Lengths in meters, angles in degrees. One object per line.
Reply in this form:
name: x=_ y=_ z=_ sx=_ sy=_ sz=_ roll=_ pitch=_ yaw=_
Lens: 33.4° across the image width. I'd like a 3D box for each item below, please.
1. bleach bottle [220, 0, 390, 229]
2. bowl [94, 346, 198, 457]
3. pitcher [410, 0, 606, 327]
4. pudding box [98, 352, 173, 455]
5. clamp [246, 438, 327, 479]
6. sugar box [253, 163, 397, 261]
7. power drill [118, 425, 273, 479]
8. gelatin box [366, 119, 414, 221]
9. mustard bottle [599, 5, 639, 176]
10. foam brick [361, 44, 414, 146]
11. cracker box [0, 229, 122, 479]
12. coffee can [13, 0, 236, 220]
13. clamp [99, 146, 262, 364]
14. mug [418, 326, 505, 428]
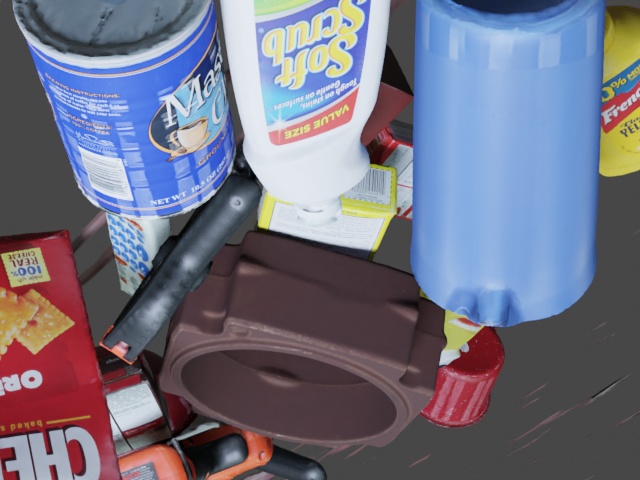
bleach bottle: x=-0.002 y=-0.112 z=0.604 sx=0.102 sy=0.068 sz=0.251 roll=-10 pitch=131 yaw=-5
bowl: x=-0.188 y=0.139 z=0.944 sx=0.162 sy=0.055 sz=0.162 roll=-14 pitch=147 yaw=-10
pitcher: x=0.122 y=-0.076 z=0.699 sx=0.144 sy=0.149 sz=0.243 roll=-27 pitch=138 yaw=-18
pudding box: x=-0.173 y=0.137 z=0.861 sx=0.090 sy=0.039 sz=0.113 roll=-17 pitch=146 yaw=-6
clamp: x=-0.067 y=0.196 z=1.066 sx=0.210 sy=0.164 sz=0.036 roll=-10 pitch=111 yaw=23
sugar box: x=-0.005 y=0.001 z=0.812 sx=0.093 sy=0.048 sz=0.176 roll=10 pitch=152 yaw=-6
power drill: x=-0.146 y=0.206 z=0.911 sx=0.184 sy=0.057 sz=0.187 roll=-24 pitch=173 yaw=11
gelatin box: x=0.062 y=-0.054 z=0.822 sx=0.089 sy=0.030 sz=0.073 roll=10 pitch=135 yaw=-38
mustard bottle: x=0.215 y=-0.119 z=0.784 sx=0.096 sy=0.058 sz=0.191 roll=-34 pitch=145 yaw=16
foam brick: x=0.013 y=-0.105 z=0.698 sx=0.078 sy=0.051 sz=0.053 roll=17 pitch=131 yaw=-44
cracker box: x=-0.232 y=0.100 z=0.713 sx=0.164 sy=0.214 sz=0.072 roll=-6 pitch=146 yaw=-22
coffee can: x=-0.104 y=-0.092 z=0.603 sx=0.102 sy=0.103 sz=0.140 roll=-16 pitch=147 yaw=-8
clamp: x=-0.088 y=0.012 z=0.707 sx=0.171 sy=0.039 sz=0.120 roll=-57 pitch=-176 yaw=2
mug: x=0.146 y=0.124 z=1.090 sx=0.117 sy=0.093 sz=0.082 roll=-37 pitch=154 yaw=-35
